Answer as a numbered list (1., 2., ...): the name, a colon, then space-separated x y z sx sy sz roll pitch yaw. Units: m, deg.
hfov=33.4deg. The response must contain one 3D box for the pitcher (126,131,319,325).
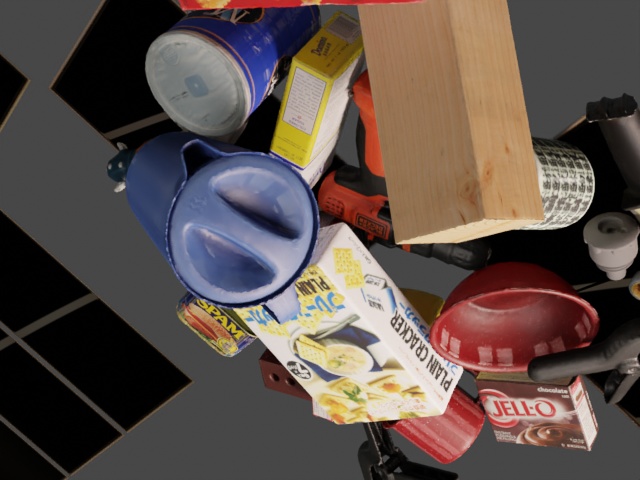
1. pitcher: -0.099 -0.023 0.981 0.144 0.149 0.243 10 -171 -23

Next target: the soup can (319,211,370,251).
1. soup can: -0.007 0.001 1.120 0.102 0.068 0.068 14 134 24

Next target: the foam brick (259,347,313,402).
1. foam brick: -0.025 0.153 1.281 0.078 0.051 0.053 12 133 25

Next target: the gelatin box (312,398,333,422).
1. gelatin box: 0.017 0.153 1.236 0.030 0.073 0.089 16 135 22

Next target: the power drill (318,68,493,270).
1. power drill: 0.088 -0.064 1.003 0.184 0.057 0.188 22 136 15

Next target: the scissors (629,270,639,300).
1. scissors: 0.367 0.032 0.929 0.202 0.016 0.096 0 131 35

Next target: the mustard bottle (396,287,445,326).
1. mustard bottle: 0.042 0.080 1.164 0.192 0.058 0.096 15 139 23

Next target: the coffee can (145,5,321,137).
1. coffee can: -0.075 -0.172 0.954 0.103 0.140 0.103 19 136 19

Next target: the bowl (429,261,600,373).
1. bowl: 0.184 0.068 1.031 0.162 0.055 0.162 0 145 0

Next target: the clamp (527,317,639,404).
1. clamp: 0.298 0.114 1.020 0.120 0.039 0.172 20 145 -39

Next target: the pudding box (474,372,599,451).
1. pudding box: 0.230 0.175 1.137 0.114 0.039 0.090 -3 124 35

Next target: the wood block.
1. wood block: 0.104 -0.107 0.850 0.091 0.090 0.206 -16 80 42

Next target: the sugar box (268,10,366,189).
1. sugar box: -0.006 -0.116 0.993 0.048 0.093 0.176 31 138 8

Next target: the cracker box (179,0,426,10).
1. cracker box: 0.009 -0.243 0.815 0.214 0.164 0.072 6 133 30

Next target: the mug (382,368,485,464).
1. mug: 0.136 0.185 1.184 0.081 0.093 0.117 37 103 -8

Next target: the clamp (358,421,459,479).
1. clamp: 0.095 0.278 1.295 0.165 0.036 0.210 43 151 26

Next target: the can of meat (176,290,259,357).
1. can of meat: -0.114 0.085 1.278 0.102 0.057 0.084 42 141 -5
